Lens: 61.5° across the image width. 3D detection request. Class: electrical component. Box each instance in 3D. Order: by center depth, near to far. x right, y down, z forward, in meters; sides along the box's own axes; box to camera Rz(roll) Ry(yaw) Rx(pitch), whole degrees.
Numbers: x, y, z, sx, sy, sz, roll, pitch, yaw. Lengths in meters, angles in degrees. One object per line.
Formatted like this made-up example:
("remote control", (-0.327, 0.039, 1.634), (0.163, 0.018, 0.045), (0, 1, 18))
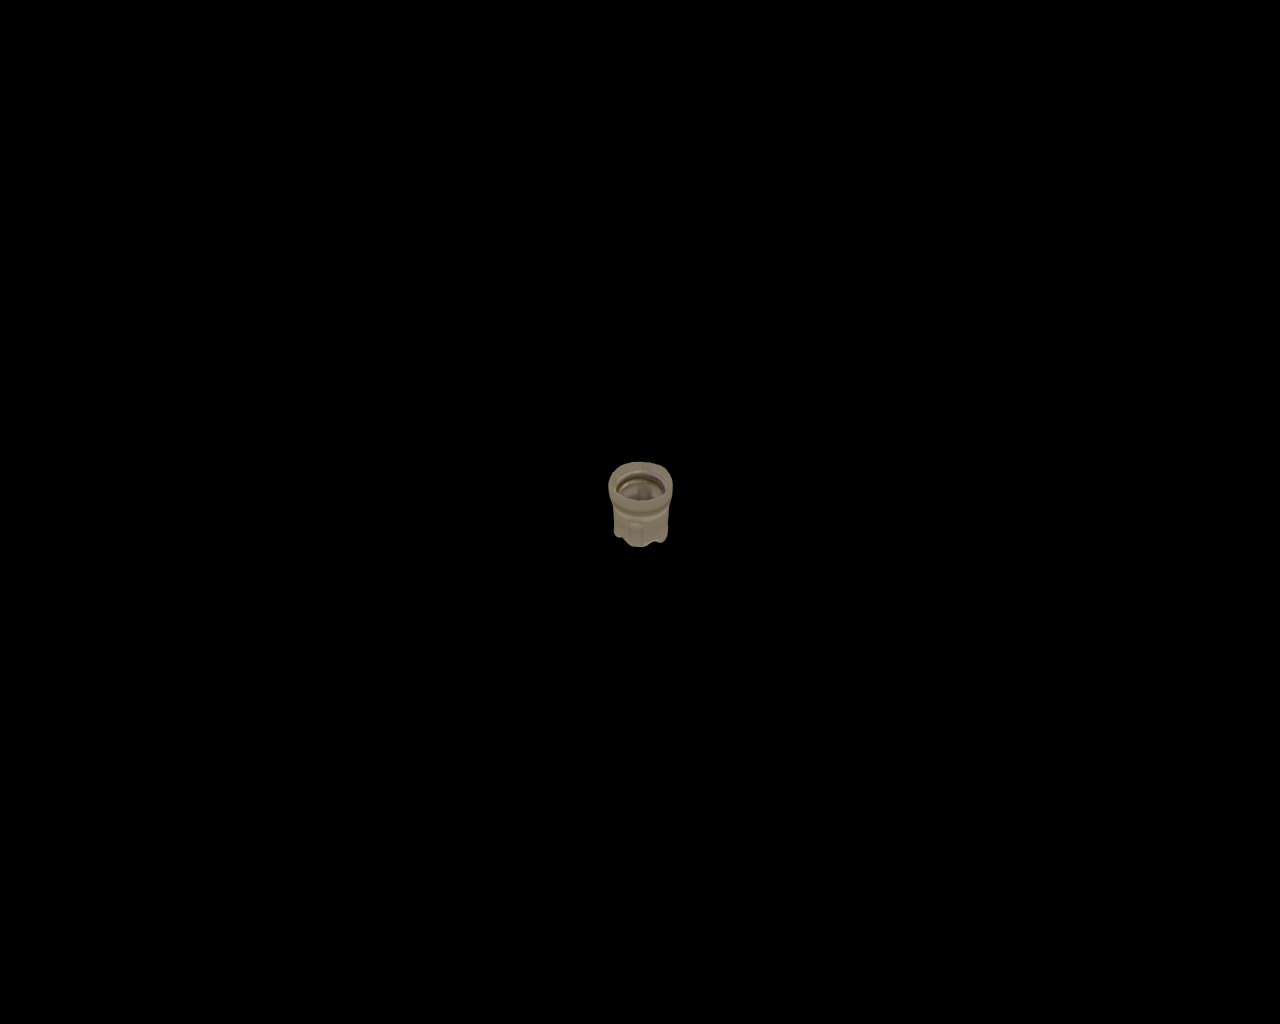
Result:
("electrical component", (0.001, -0.003, 0.650), (0.040, 0.046, 0.040), (0, 43, 0))
